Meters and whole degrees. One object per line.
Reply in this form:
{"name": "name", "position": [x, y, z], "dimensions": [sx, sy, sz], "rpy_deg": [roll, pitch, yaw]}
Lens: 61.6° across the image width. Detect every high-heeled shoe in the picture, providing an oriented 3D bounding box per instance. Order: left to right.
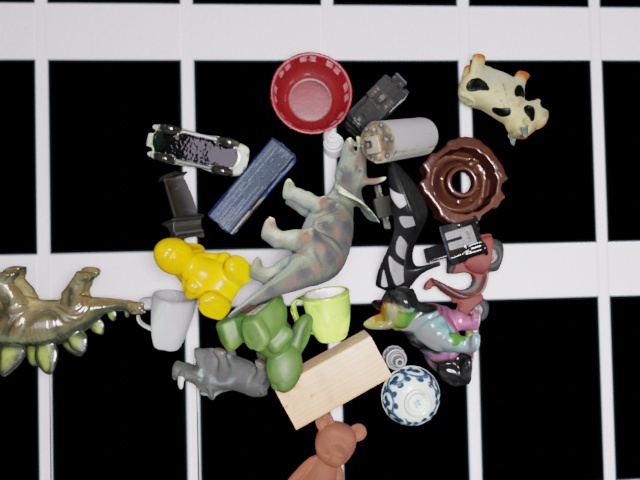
{"name": "high-heeled shoe", "position": [0.138, -0.018, 1.044], "dimensions": [0.145, 0.086, 0.248], "rpy_deg": [-18, 100, 30]}

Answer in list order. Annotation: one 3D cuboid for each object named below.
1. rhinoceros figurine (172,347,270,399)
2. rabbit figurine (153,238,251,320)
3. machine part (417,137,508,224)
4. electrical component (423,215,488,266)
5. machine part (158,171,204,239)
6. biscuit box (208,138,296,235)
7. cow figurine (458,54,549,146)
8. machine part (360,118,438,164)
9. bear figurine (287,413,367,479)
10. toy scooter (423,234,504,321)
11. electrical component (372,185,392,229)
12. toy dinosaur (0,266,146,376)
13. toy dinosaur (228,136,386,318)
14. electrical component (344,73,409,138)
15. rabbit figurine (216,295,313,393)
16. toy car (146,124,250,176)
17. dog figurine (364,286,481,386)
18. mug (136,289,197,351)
{"name": "rhinoceros figurine", "position": [-0.190, 0.257, 1.046], "dimensions": [0.190, 0.073, 0.112], "rpy_deg": [11, 99, -5]}
{"name": "rabbit figurine", "position": [-0.230, 0.048, 1.002], "dimensions": [0.173, 0.162, 0.122], "rpy_deg": [33, 88, -25]}
{"name": "machine part", "position": [0.285, -0.117, 1.089], "dimensions": [0.179, 0.056, 0.179], "rpy_deg": [0, 88, -4]}
{"name": "electrical component", "position": [0.257, 0.007, 1.039], "dimensions": [0.119, 0.047, 0.075], "rpy_deg": [-15, 65, 15]}
{"name": "machine part", "position": [-0.274, -0.067, 1.049], "dimensions": [0.084, 0.039, 0.139], "rpy_deg": [-9, 80, -40]}
{"name": "biscuit box", "position": [-0.131, -0.105, 1.059], "dimensions": [0.063, 0.059, 0.202], "rpy_deg": [40, 87, -1]}
{"name": "cow figurine", "position": [0.371, -0.276, 1.085], "dimensions": [0.195, 0.085, 0.127], "rpy_deg": [22, 81, -5]}
{"name": "machine part", "position": [0.154, -0.192, 1.021], "dimensions": [0.243, 0.079, 0.079], "rpy_deg": [-19, 90, -47]}
{"name": "bear figurine", "position": [0.016, 0.443, 1.025], "dimensions": [0.120, 0.132, 0.195], "rpy_deg": [25, 93, -8]}
{"name": "toy scooter", "position": [0.284, 0.068, 1.078], "dimensions": [0.135, 0.075, 0.183], "rpy_deg": [14, 91, 1]}
{"name": "electrical component", "position": [0.143, -0.070, 1.095], "dimensions": [0.063, 0.021, 0.094], "rpy_deg": [-13, 89, -5]}
{"name": "toy dinosaur", "position": [-0.560, 0.150, 1.006], "dimensions": [0.472, 0.105, 0.198], "rpy_deg": [-1, 92, 1]}
{"name": "toy dinosaur", "position": [-0.004, -0.001, 0.984], "dimensions": [0.192, 0.131, 0.405], "rpy_deg": [19, 63, 6]}
{"name": "electrical component", "position": [0.112, -0.261, 1.051], "dimensions": [0.134, 0.115, 0.058], "rpy_deg": [-45, 93, -3]}
{"name": "rabbit figurine", "position": [-0.087, 0.189, 0.980], "dimensions": [0.121, 0.159, 0.170], "rpy_deg": [-15, 105, 34]}
{"name": "toy car", "position": [-0.240, -0.175, 1.057], "dimensions": [0.202, 0.056, 0.073], "rpy_deg": [12, 94, -2]}
{"name": "dog figurine", "position": [0.197, 0.182, 1.051], "dimensions": [0.219, 0.108, 0.191], "rpy_deg": [12, 125, 15]}
{"name": "mug", "position": [-0.299, 0.155, 1.033], "dimensions": [0.110, 0.081, 0.107], "rpy_deg": [8, 98, -8]}
